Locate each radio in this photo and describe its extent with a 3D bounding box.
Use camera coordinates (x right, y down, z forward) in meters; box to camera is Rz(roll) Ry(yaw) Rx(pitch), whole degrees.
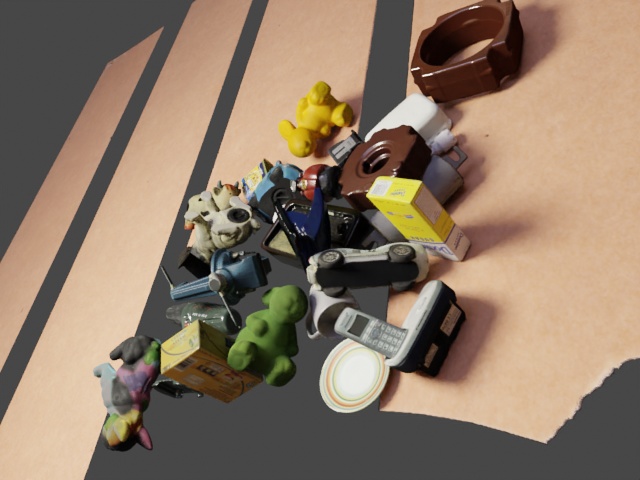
[{"bbox_3d":[-0.002,-0.003,1.063,0.230,0.073,0.131,15,71,46],"label":"radio"}]

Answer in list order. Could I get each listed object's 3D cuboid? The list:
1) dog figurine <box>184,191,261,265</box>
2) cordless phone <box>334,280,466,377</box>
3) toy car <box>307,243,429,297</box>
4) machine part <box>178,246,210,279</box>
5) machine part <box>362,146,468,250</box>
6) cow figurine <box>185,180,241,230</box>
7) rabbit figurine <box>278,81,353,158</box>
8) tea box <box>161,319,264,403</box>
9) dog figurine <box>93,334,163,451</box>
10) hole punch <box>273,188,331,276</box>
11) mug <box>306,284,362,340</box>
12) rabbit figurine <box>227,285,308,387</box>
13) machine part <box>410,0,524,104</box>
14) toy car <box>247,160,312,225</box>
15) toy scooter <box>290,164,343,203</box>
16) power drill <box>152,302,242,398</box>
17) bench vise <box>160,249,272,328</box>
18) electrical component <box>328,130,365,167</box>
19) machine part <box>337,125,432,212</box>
[{"bbox_3d":[-0.220,0.003,1.238,0.172,0.190,0.121,24,48,18],"label":"dog figurine"},{"bbox_3d":[0.116,0.119,0.838,0.184,0.088,0.146,17,72,46],"label":"cordless phone"},{"bbox_3d":[0.079,0.047,0.891,0.202,0.073,0.056,-5,31,4],"label":"toy car"},{"bbox_3d":[-0.255,0.067,1.188,0.039,0.138,0.084,-32,42,20],"label":"machine part"},{"bbox_3d":[0.171,-0.066,0.955,0.243,0.079,0.079,-46,39,2],"label":"machine part"},{"bbox_3d":[-0.257,-0.081,1.326,0.195,0.085,0.127,3,95,46],"label":"cow figurine"},{"bbox_3d":[-0.031,-0.268,1.271,0.162,0.121,0.173,-1,59,48],"label":"rabbit figurine"},{"bbox_3d":[-0.195,0.225,0.982,0.098,0.169,0.068,-33,43,16],"label":"tea box"},{"bbox_3d":[-0.389,0.330,1.131,0.191,0.108,0.219,-42,44,4],"label":"dog figurine"},{"bbox_3d":[-0.016,-0.016,0.938,0.092,0.142,0.116,-21,58,-7],"label":"hole punch"},{"bbox_3d":[0.015,0.120,0.954,0.109,0.080,0.107,-52,28,19],"label":"mug"},{"bbox_3d":[-0.068,0.150,0.962,0.170,0.121,0.159,-58,6,22],"label":"rabbit figurine"},{"bbox_3d":[0.294,-0.376,1.074,0.201,0.087,0.201,-6,50,35],"label":"machine part"},{"bbox_3d":[-0.085,-0.114,1.219,0.161,0.109,0.103,-40,22,30],"label":"toy car"},{"bbox_3d":[-0.003,-0.115,1.081,0.135,0.184,0.075,1,98,25],"label":"toy scooter"},{"bbox_3d":[-0.275,0.226,1.137,0.232,0.085,0.207,-10,45,34],"label":"power drill"},{"bbox_3d":[-0.208,0.086,1.081,0.241,0.128,0.224,-15,13,17],"label":"bench vise"},{"bbox_3d":[0.051,-0.177,1.178,0.119,0.047,0.075,-37,40,12],"label":"electrical component"},{"bbox_3d":[0.112,-0.131,0.968,0.179,0.056,0.179,-32,34,25],"label":"machine part"}]
